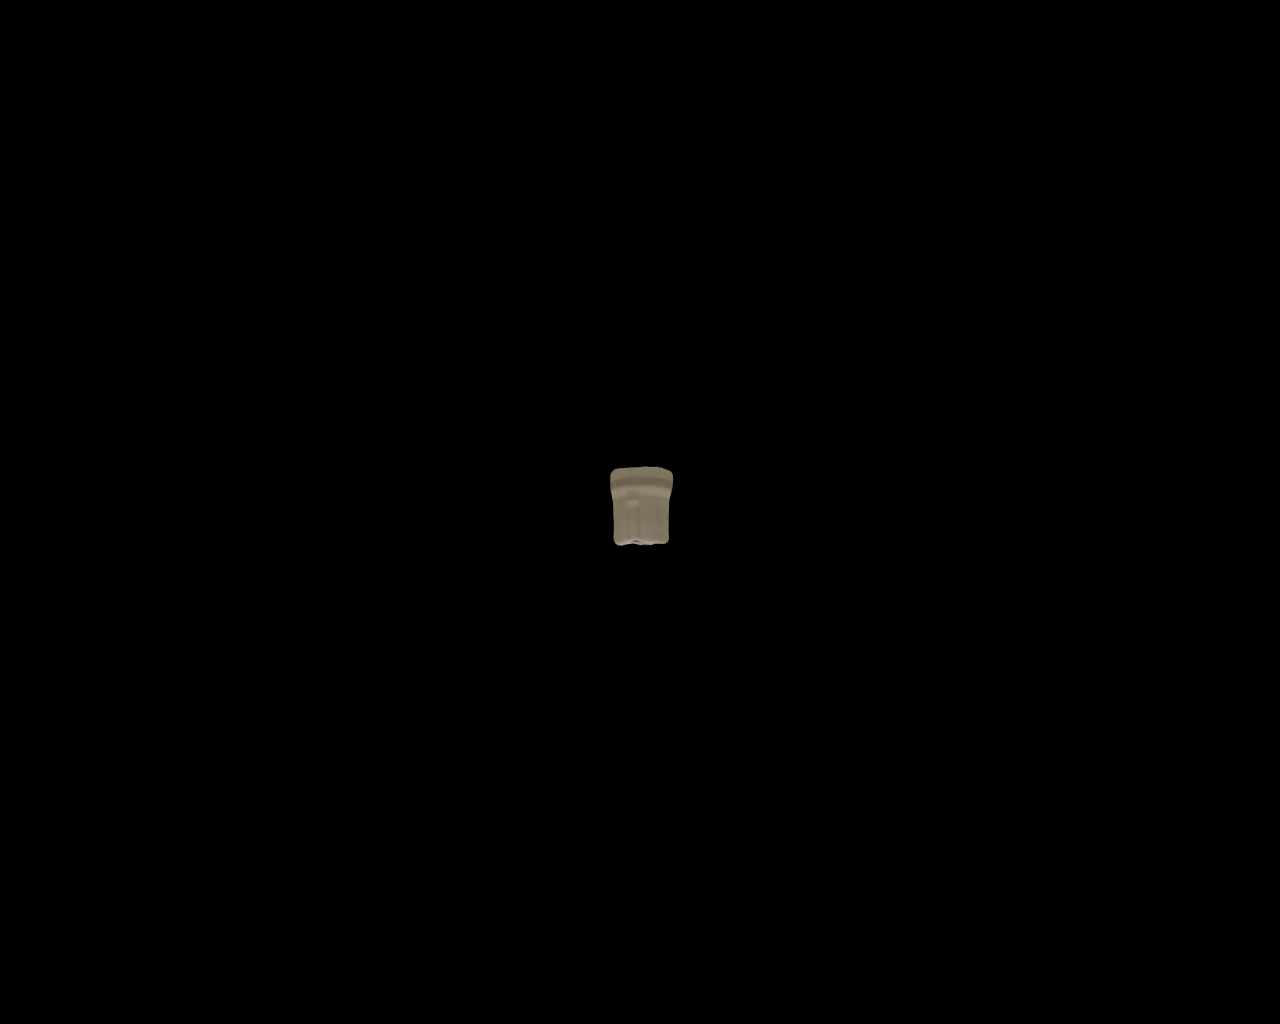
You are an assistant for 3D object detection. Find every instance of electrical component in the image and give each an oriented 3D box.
[{"bbox_3d":[0.001,-0.003,0.650,0.040,0.046,0.040,0,-11,0],"label":"electrical component"}]
